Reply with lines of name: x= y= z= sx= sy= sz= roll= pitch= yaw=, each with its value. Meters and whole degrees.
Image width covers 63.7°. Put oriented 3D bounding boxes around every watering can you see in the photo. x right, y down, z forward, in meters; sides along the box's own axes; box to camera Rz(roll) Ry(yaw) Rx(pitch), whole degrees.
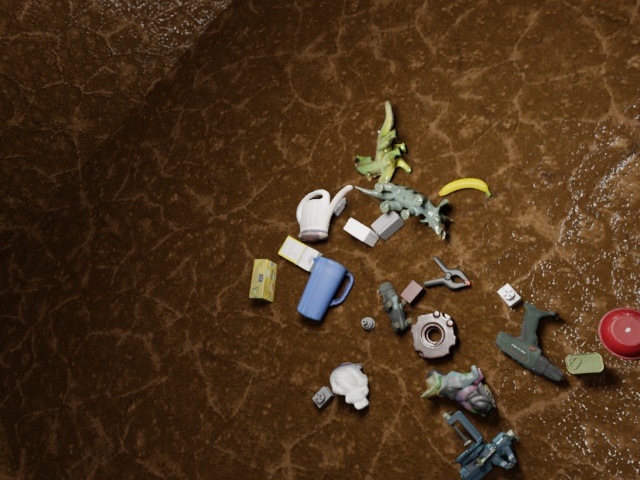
watering can: x=0.007 y=-0.108 z=2.153 sx=0.345 sy=0.103 sz=0.227 roll=-12 pitch=68 yaw=50

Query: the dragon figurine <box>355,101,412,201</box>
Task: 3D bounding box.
dragon figurine: x=0.245 y=-0.360 z=2.164 sx=0.240 sy=0.121 sz=0.417 roll=-22 pitch=68 yaw=28

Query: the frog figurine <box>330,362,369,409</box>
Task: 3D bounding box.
frog figurine: x=0.111 y=0.537 z=1.882 sx=0.137 sy=0.120 sz=0.163 roll=-14 pitch=53 yaw=1
